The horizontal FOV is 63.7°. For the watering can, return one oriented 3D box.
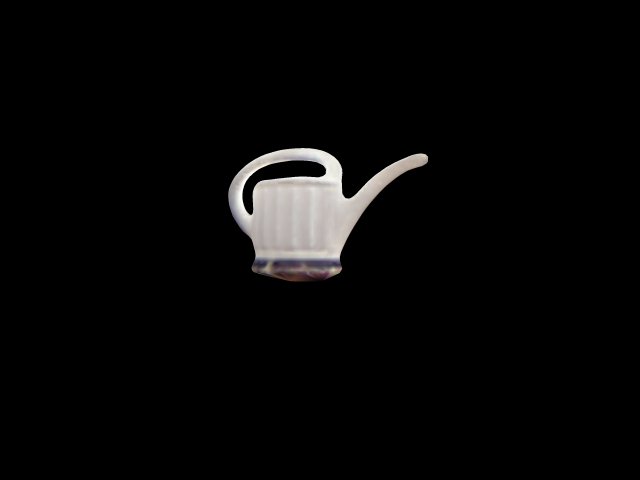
[{"bbox_3d":[0.003,-0.043,0.850,0.347,0.225,0.104,0,-2,20],"label":"watering can"}]
